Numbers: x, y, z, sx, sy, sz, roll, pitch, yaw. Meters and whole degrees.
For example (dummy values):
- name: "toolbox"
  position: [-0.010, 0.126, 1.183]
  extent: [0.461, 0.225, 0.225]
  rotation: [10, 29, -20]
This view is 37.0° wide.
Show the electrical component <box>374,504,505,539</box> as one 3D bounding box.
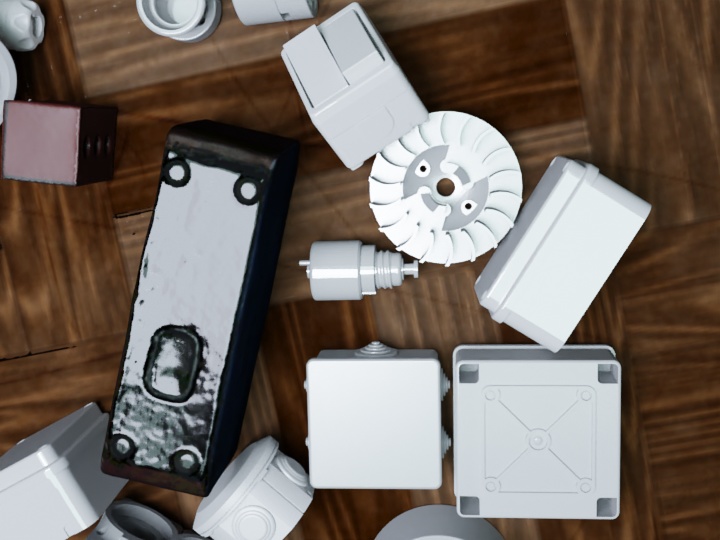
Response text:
- name: "electrical component"
  position: [0.055, 0.223, 0.737]
  extent: [0.108, 0.060, 0.108]
  rotation: [1, 97, 5]

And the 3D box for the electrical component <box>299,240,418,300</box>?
- name: "electrical component"
  position: [0.000, 0.000, 0.724]
  extent: [0.078, 0.040, 0.040]
  rotation: [-1, 97, 5]

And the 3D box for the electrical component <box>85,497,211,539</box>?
- name: "electrical component"
  position: [-0.118, 0.223, 0.738]
  extent: [0.150, 0.089, 0.061]
  rotation: [27, 99, 1]

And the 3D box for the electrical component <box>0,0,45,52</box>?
- name: "electrical component"
  position: [-0.248, -0.168, 0.730]
  extent: [0.061, 0.035, 0.035]
  rotation: [6, 98, 7]

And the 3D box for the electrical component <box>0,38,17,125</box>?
- name: "electrical component"
  position: [-0.269, -0.119, 0.671]
  extent: [0.108, 0.108, 0.060]
  rotation: [-50, 58, 9]

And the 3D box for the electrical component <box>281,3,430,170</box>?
- name: "electrical component"
  position: [-0.008, -0.124, 0.685]
  extent: [0.062, 0.096, 0.061]
  rotation: [-32, 135, 8]

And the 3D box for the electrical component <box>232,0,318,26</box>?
- name: "electrical component"
  position: [-0.057, -0.188, 0.700]
  extent: [0.047, 0.055, 0.055]
  rotation: [-8, 96, 10]

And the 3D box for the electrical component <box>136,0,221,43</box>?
- name: "electrical component"
  position: [-0.118, -0.173, 0.706]
  extent: [0.045, 0.055, 0.045]
  rotation: [1, 97, 5]

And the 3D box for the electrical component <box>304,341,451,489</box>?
- name: "electrical component"
  position: [0.011, 0.099, 0.732]
  extent: [0.100, 0.048, 0.099]
  rotation: [-1, 97, 5]

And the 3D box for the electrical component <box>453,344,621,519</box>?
- name: "electrical component"
  position: [0.117, 0.107, 0.719]
  extent: [0.109, 0.056, 0.108]
  rotation: [0, 97, 5]

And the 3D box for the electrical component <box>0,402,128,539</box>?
- name: "electrical component"
  position: [-0.208, 0.142, 0.725]
  extent: [0.078, 0.113, 0.057]
  rotation: [-29, 96, 8]

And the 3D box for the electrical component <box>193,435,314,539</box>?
- name: "electrical component"
  position: [-0.072, 0.157, 0.732]
  extent: [0.051, 0.080, 0.080]
  rotation: [41, 99, -6]

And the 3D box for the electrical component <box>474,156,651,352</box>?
- name: "electrical component"
  position: [0.127, -0.013, 0.693]
  extent: [0.057, 0.078, 0.113]
  rotation: [31, 99, -2]
